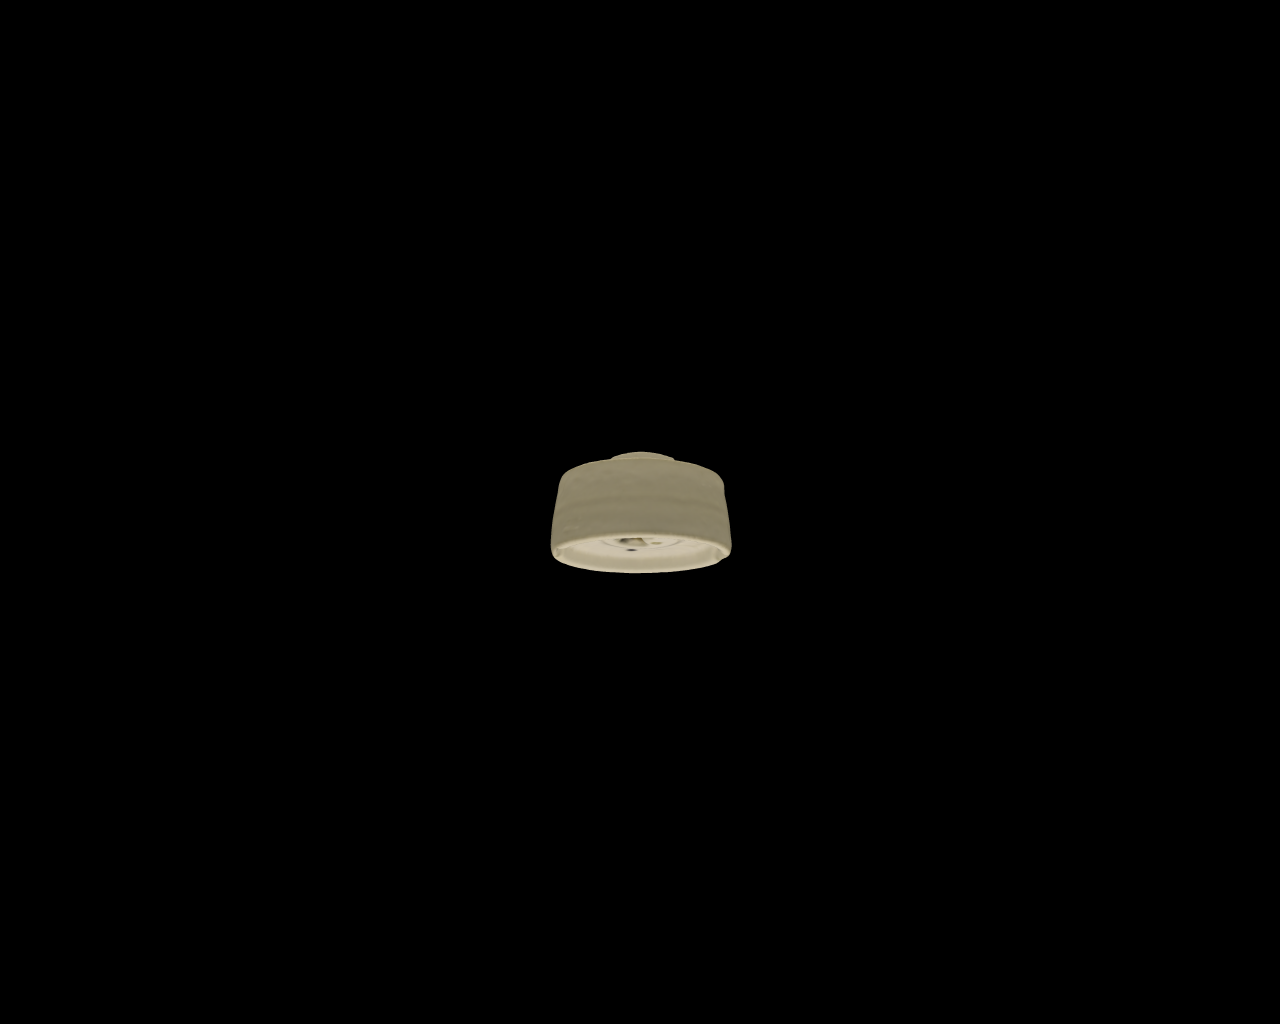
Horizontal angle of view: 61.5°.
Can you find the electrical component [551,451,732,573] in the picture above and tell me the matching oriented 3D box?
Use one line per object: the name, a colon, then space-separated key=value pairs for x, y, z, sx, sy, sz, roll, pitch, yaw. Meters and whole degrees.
electrical component: x=0.001 y=-0.003 z=0.650 sx=0.108 sy=0.060 sz=0.108 roll=0 pitch=-14 yaw=0
